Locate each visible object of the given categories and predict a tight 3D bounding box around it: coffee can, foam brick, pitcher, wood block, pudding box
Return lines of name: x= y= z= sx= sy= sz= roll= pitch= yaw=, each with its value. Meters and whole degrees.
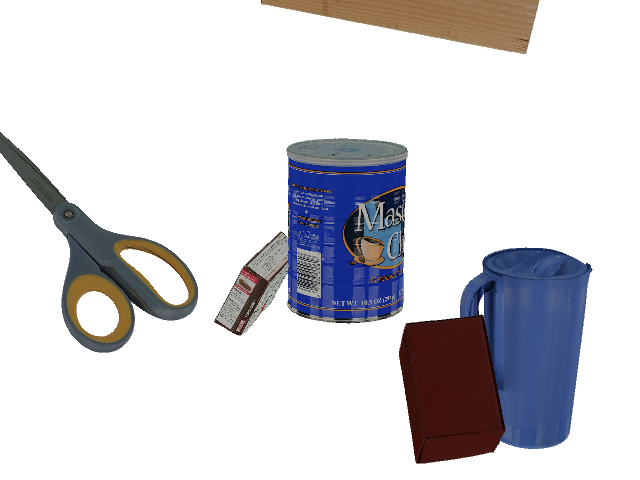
coffee can: x=0.022 y=-0.011 z=0.920 sx=0.103 sy=0.140 sz=0.103 roll=0 pitch=14 yaw=0
foam brick: x=0.081 y=0.094 z=0.671 sx=0.051 sy=0.078 sz=0.053 roll=-5 pitch=-27 yaw=-4
pitcher: x=0.261 y=0.139 z=1.362 sx=0.149 sy=0.243 sz=0.144 roll=5 pitch=17 yaw=18
wood block: x=0.065 y=-0.217 z=0.795 sx=0.206 sy=0.090 sz=0.091 roll=12 pitch=-30 yaw=7
pudding box: x=-0.072 y=0.050 z=1.256 sx=0.039 sy=0.090 sz=0.113 roll=31 pitch=29 yaw=5

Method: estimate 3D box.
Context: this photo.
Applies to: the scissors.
scissors: x=-0.175 y=0.002 z=0.713 sx=0.202 sy=0.096 sz=0.016 roll=32 pitch=-32 yaw=11
